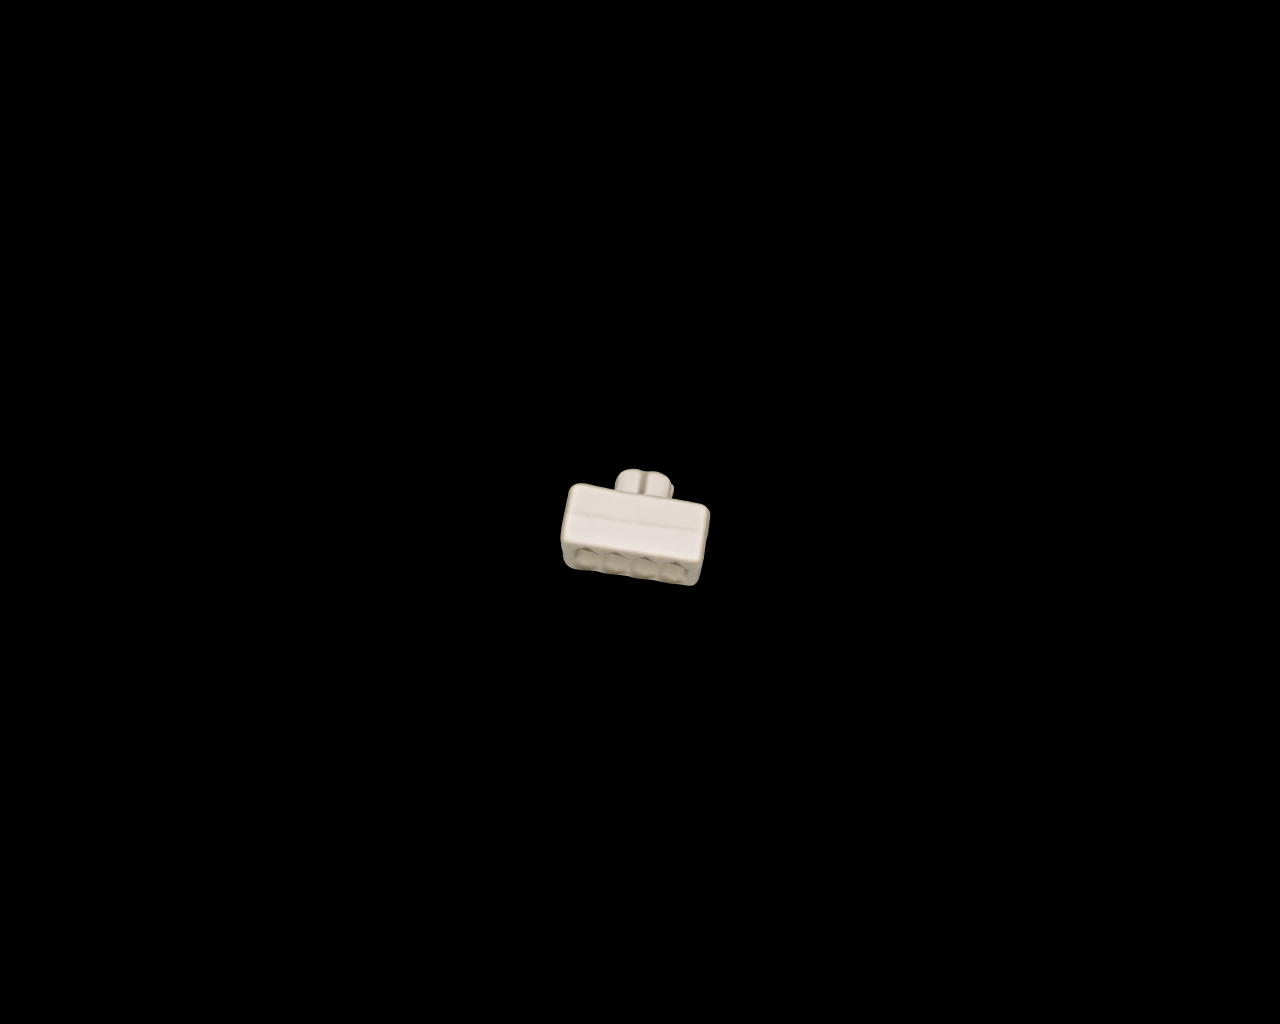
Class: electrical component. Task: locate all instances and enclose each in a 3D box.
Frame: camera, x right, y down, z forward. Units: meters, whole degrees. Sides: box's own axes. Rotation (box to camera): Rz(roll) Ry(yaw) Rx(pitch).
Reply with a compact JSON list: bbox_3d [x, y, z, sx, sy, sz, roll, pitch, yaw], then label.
[{"bbox_3d":[0.001,-0.003,0.650,0.083,0.076,0.047,10,-20,3],"label":"electrical component"}]
